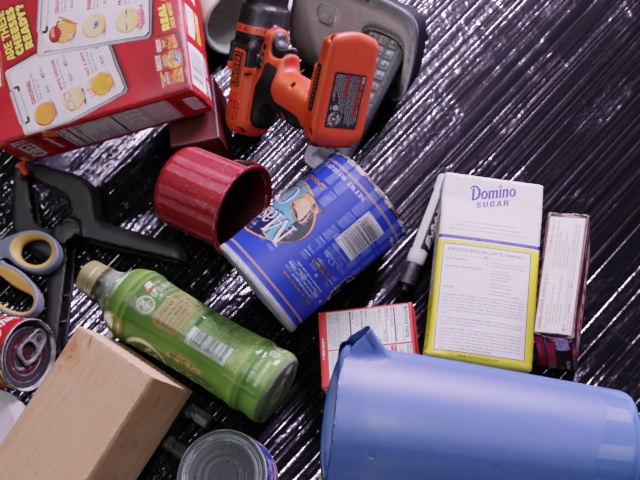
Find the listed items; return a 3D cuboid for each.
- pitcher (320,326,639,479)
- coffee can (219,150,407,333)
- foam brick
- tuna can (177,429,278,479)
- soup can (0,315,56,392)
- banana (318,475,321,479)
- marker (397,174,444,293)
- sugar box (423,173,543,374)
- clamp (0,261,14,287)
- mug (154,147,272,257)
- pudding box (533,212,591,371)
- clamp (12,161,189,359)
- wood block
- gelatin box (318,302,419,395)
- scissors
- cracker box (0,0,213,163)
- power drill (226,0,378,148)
[{"bbox_3d":[0.121,0.170,0.848,0.243,0.149,0.145,7,57,1],"label":"pitcher"},{"bbox_3d":[-0.006,0.001,0.976,0.140,0.102,0.103,-40,64,-6],"label":"coffee can"},{"bbox_3d":[-0.122,-0.118,1.084,0.051,0.053,0.078,-13,64,8],"label":"foam brick"},{"bbox_3d":[-0.082,0.211,0.942,0.086,0.033,0.086,-5,66,12],"label":"tuna can"},{"bbox_3d":[-0.311,0.104,1.012,0.102,0.068,0.068,3,67,31],"label":"soup can"},{"bbox_3d":[0.035,0.202,0.916,0.070,0.037,0.197,27,75,24],"label":"banana"},{"bbox_3d":[0.099,-0.006,1.000,0.020,0.020,0.121,17,72,19],"label":"marker"},{"bbox_3d":[0.146,0.031,0.952,0.093,0.048,0.176,8,66,2],"label":"sugar box"},{"bbox_3d":[-0.391,0.029,1.092,0.171,0.039,0.120,-21,70,-2],"label":"clamp"},{"bbox_3d":[-0.098,-0.047,1.034,0.082,0.093,0.117,23,45,26],"label":"mug"},{"bbox_3d":[0.208,0.045,0.913,0.039,0.090,0.113,4,68,15],"label":"pudding box"},{"bbox_3d":[-0.238,-0.005,1.071,0.164,0.036,0.210,-31,67,-3],"label":"clamp"},{"bbox_3d":[-0.216,0.192,0.935,0.091,0.090,0.206,30,85,24],"label":"wood block"},{"bbox_3d":[0.045,0.099,0.962,0.089,0.030,0.073,-7,65,7],"label":"gelatin box"},{"bbox_3d":[-0.334,-0.001,1.063,0.202,0.016,0.096,41,86,21],"label":"scissors"},{"bbox_3d":[-0.221,-0.184,1.065,0.214,0.072,0.164,-14,73,13],"label":"cracker box"},{"bbox_3d":[-0.022,-0.173,1.006,0.188,0.057,0.184,31,117,53],"label":"power drill"}]
